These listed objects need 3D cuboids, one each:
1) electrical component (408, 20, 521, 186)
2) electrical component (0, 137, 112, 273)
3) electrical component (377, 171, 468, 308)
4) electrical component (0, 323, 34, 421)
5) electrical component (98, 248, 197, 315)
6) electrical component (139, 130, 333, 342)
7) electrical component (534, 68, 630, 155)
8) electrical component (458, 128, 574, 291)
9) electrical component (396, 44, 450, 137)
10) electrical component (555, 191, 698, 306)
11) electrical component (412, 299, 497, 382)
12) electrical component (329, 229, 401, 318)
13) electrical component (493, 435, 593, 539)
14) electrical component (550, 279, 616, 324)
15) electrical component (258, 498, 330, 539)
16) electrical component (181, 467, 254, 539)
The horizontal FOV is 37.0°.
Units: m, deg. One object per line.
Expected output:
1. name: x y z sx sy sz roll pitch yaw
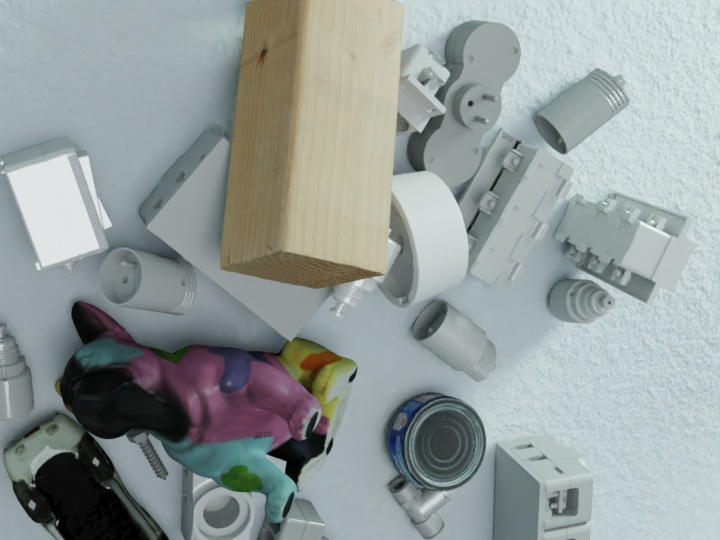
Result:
1. electrical component: 0.092 -0.134 0.877 0.052 0.074 0.138 18 98 -23
2. electrical component: -0.221 -0.045 0.798 0.061 0.062 0.096 -20 111 -13
3. electrical component: 0.048 -0.029 0.876 0.060 0.108 0.108 -16 110 -21
4. electrical component: -0.274 0.079 0.826 0.040 0.040 0.078 -6 107 -18
5. electrical component: -0.154 0.010 0.817 0.081 0.043 0.043 15 102 -59
6. electrical component: -0.088 -0.028 0.850 0.150 0.062 0.089 41 89 -25
7. electrical component: 0.196 -0.141 0.929 0.081 0.043 0.043 -38 114 -6
8. electrical component: 0.127 -0.048 0.920 0.079 0.063 0.121 27 95 -24
9. electrical component: 0.036 -0.143 0.859 0.042 0.081 0.063 41 67 -25
10. electrical component: 0.225 -0.026 0.929 0.063 0.121 0.078 22 97 -21
11. electrical component: 0.090 0.066 0.951 0.081 0.043 0.043 37 91 -25
12. electrical component: 0.000 0.000 0.831 0.040 0.040 0.078 27 93 -24
13. electrical component: 0.172 0.242 1.005 0.062 0.089 0.150 -6 107 -18
14. electrical component: 0.203 0.028 0.965 0.040 0.078 0.040 0 90 -19
15. electrical component: -0.050 0.252 0.952 0.076 0.047 0.083 16 99 -23
16. electrical component: -0.120 0.195 0.906 0.050 0.056 0.089 -1 106 -19
